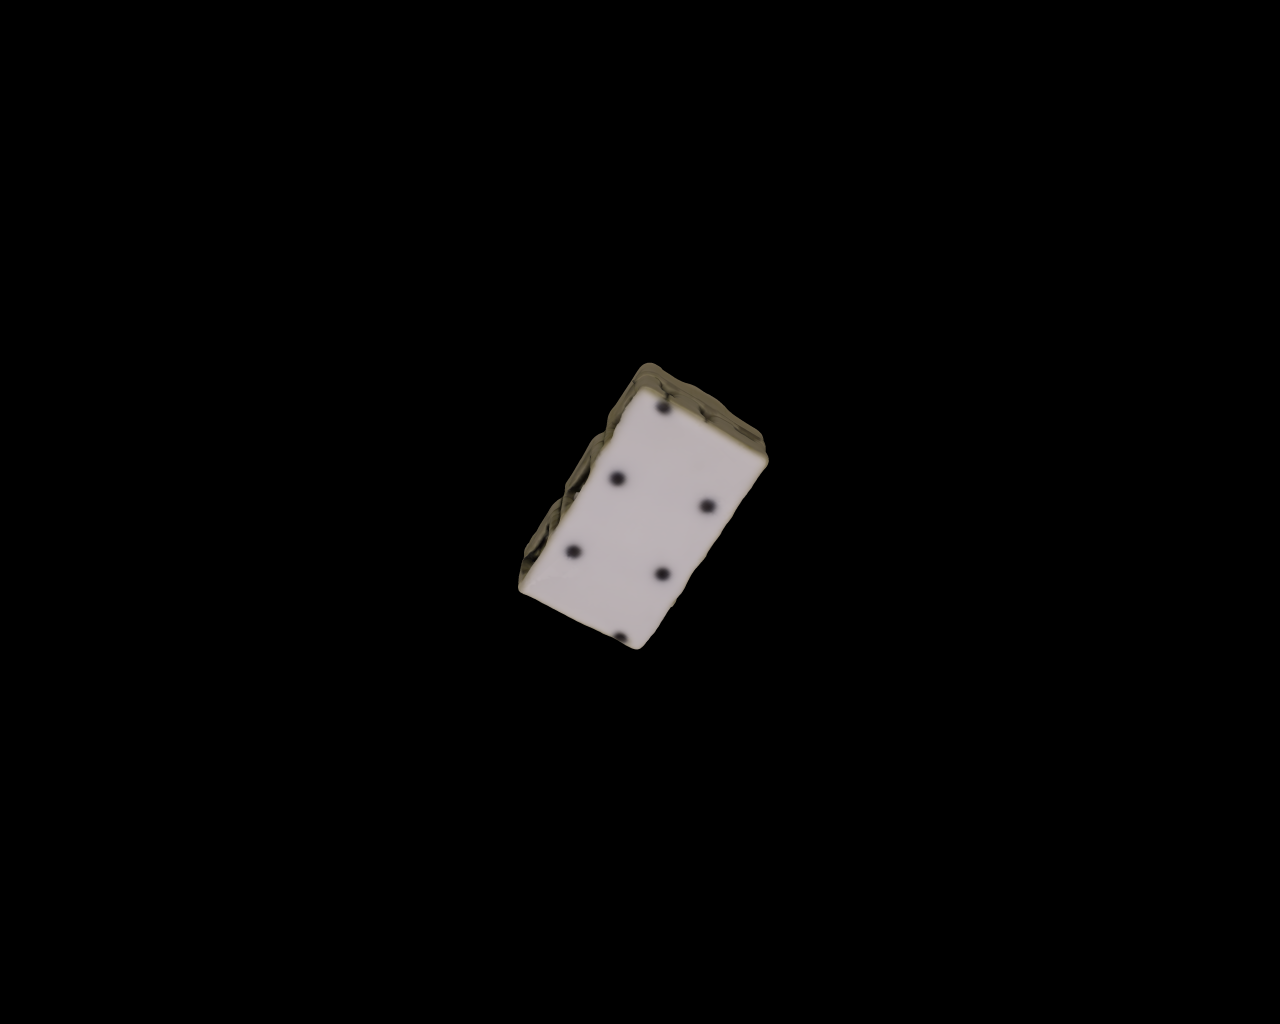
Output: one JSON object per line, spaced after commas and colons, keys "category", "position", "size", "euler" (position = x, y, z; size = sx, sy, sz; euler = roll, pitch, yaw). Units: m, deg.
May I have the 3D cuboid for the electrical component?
{"category": "electrical component", "position": [0.001, -0.003, 0.650], "size": [0.089, 0.150, 0.062], "euler": [30, 20, -12]}
